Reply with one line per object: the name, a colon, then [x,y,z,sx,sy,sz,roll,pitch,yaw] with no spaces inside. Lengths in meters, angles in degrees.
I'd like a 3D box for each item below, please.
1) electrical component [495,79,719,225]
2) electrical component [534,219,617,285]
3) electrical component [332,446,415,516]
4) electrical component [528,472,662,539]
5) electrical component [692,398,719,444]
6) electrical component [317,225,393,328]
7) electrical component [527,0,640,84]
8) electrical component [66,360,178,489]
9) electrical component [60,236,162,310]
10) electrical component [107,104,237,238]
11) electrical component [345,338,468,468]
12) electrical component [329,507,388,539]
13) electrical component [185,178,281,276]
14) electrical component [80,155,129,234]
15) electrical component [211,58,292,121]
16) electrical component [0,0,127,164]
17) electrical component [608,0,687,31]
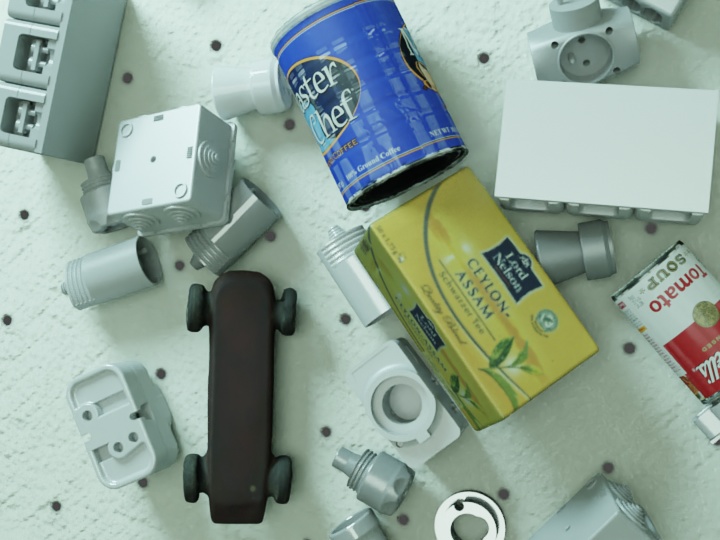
electrical component: [0.181,-0.086,0.796,0.150,0.062,0.089,5,85,12]
electrical component: [0.163,-0.013,0.811,0.055,0.045,0.045,-10,87,12]
electrical component: [0.008,0.161,0.844,0.062,0.043,0.043,28,95,13]
electrical component: [0.167,0.203,0.781,0.048,0.099,0.099,43,98,-3]
electrical component: [0.290,0.105,0.776,0.078,0.058,0.057,-43,78,9]
electrical component: [0.000,0.000,0.848,0.043,0.043,0.081,-35,82,10]
electrical component: [0.163,-0.182,0.802,0.077,0.044,0.079,-13,122,12]
electrical component: [-0.192,0.124,0.880,0.054,0.059,0.095,-25,84,11]
electrical component: [-0.212,0.004,0.894,0.081,0.043,0.043,-18,86,12]
electrical component: [-0.150,-0.079,0.856,0.100,0.048,0.099,-7,69,28]
electrical component: [0.036,0.102,0.832,0.050,0.056,0.089,-38,82,9]
electrical component: [0.004,0.217,0.847,0.040,0.040,0.046,-33,88,10]
electrical component: [-0.107,-0.031,0.872,0.081,0.043,0.043,-45,81,9]
electrical component: [-0.212,-0.064,0.895,0.043,0.043,0.062,-21,85,11]
electrical component: [-0.087,-0.146,0.868,0.055,0.045,0.045,-6,88,12]
electrical component: [-0.252,-0.169,0.881,0.062,0.089,0.150,13,92,12]
electrical component: [0.222,-0.231,0.799,0.066,0.047,0.076,31,96,11]
